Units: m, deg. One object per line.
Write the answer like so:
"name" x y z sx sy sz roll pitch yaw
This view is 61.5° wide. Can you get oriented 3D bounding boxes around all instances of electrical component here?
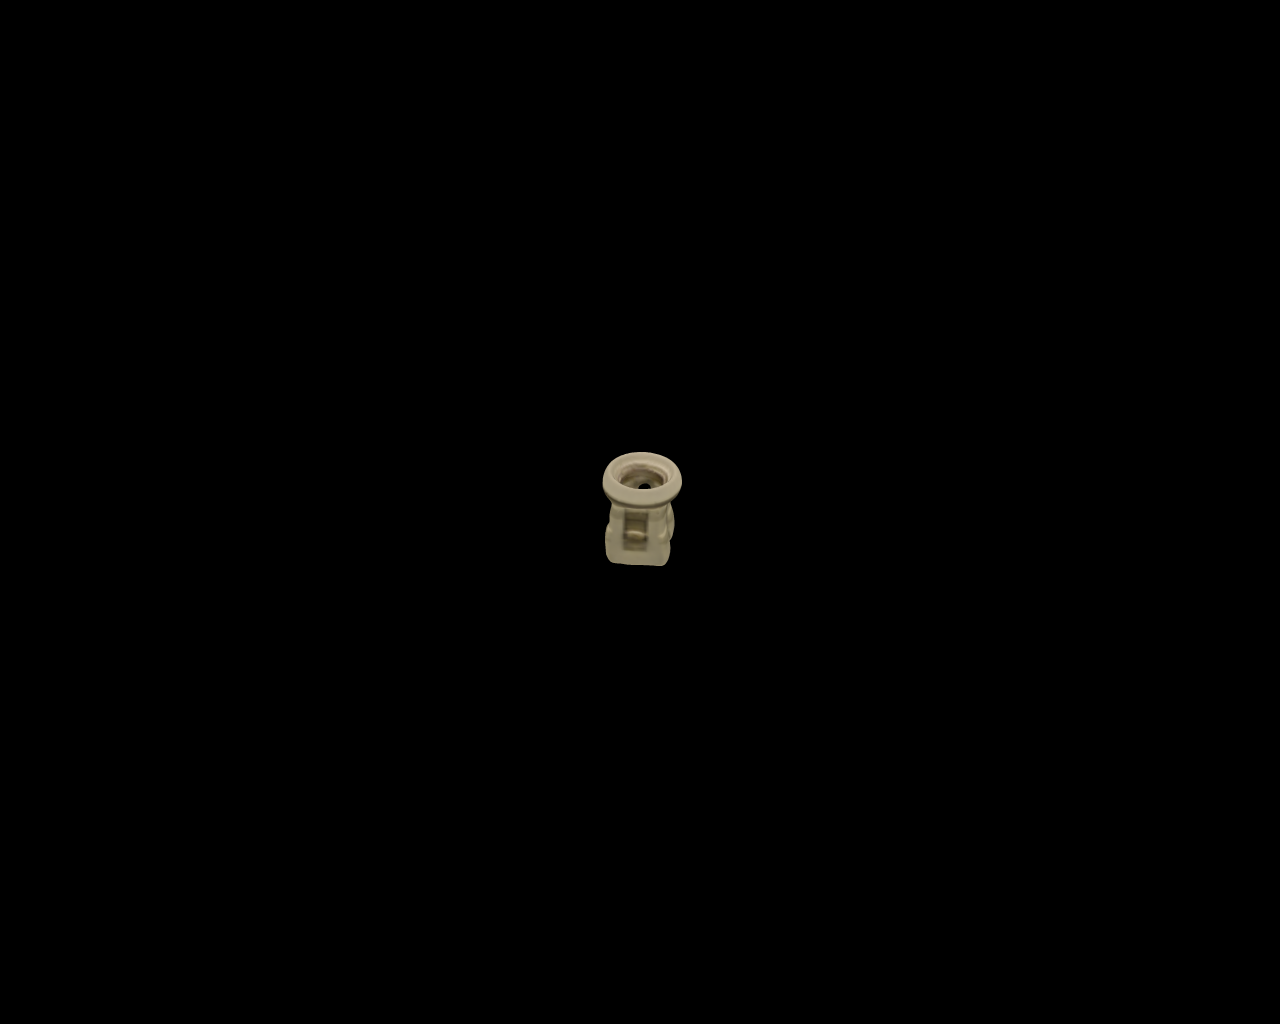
"electrical component" 0.001 -0.003 0.650 0.048 0.055 0.066 3 34 5
